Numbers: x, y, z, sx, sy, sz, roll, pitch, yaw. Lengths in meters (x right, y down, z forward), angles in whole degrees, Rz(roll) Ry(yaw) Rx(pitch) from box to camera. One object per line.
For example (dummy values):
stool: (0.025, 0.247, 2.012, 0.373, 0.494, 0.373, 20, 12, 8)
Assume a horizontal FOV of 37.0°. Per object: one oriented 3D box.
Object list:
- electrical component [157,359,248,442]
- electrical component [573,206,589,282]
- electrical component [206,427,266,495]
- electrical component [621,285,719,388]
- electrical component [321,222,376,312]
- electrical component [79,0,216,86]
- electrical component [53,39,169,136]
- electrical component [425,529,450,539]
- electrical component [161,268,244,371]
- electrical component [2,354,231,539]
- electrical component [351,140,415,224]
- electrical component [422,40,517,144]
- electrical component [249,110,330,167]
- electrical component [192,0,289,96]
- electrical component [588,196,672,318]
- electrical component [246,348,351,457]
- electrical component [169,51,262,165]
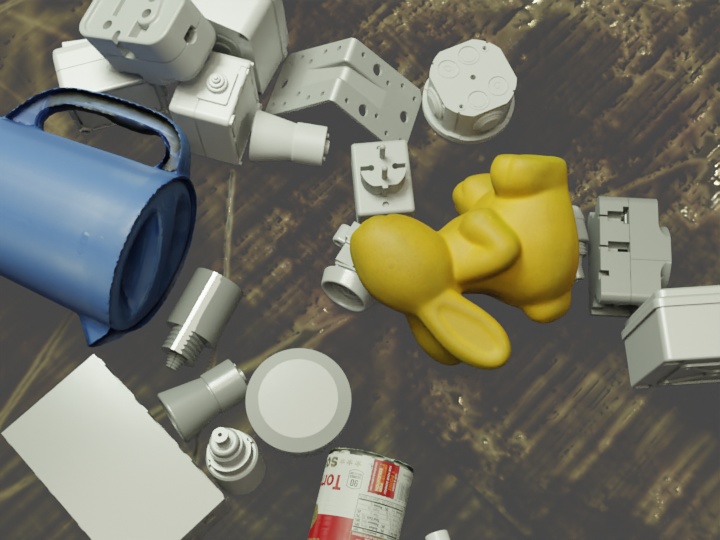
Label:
electrical component: (-0.119, 0.099, 0.841, 0.065, 0.044, 0.044, -31, 73, -16)
electrical component: (0.172, -0.021, 0.887, 0.035, 0.035, 0.061, -10, 74, -4)
electrical component: (-0.096, 0.140, 0.809, 0.040, 0.078, 0.040, -4, 57, 6)
electrical component: (0.268, 0.052, 0.822, 0.109, 0.108, 0.056, -4, 73, -1)
electrical component: (0.000, 0.000, 0.874, 0.066, 0.048, 0.055, 28, 65, 9)
electrical component: (-0.166, -0.186, 0.854, 0.095, 0.059, 0.053, 14, 70, 32)
electrical component: (-0.207, -0.166, 0.924, 0.096, 0.061, 0.061, -16, 71, -6)
electrical component: (0.066, 0.224, 0.795, 0.048, 0.048, 0.062, -16, 64, -6)
electrical component: (-0.131, 0.044, 0.858, 0.043, 0.043, 0.081, 25, 72, 8)
electrical component: (-0.180, 0.152, 0.810, 0.089, 0.061, 0.150, -42, 76, -14)
electrical component: (0.019, -0.077, 0.884, 0.047, 0.076, 0.065, -5, 70, -2)
electrical component: (0.095, -0.153, 0.925, 0.080, 0.051, 0.080, 0, 70, 0)
electrical component: (-0.059, -0.109, 0.916, 0.065, 0.044, 0.044, 9, 70, -2)
electrical component: (-0.107, -0.207, 0.912, 0.078, 0.113, 0.057, 24, 75, 8)
electrical component: (0.219, -0.010, 0.875, 0.056, 0.050, 0.089, 3, 71, 1)
electrical component: (-0.047, 0.105, 0.833, 0.080, 0.051, 0.080, 0, 71, 0)
electrical component: (-0.123, -0.139, 0.896, 0.061, 0.096, 0.061, 15, 71, 5)
